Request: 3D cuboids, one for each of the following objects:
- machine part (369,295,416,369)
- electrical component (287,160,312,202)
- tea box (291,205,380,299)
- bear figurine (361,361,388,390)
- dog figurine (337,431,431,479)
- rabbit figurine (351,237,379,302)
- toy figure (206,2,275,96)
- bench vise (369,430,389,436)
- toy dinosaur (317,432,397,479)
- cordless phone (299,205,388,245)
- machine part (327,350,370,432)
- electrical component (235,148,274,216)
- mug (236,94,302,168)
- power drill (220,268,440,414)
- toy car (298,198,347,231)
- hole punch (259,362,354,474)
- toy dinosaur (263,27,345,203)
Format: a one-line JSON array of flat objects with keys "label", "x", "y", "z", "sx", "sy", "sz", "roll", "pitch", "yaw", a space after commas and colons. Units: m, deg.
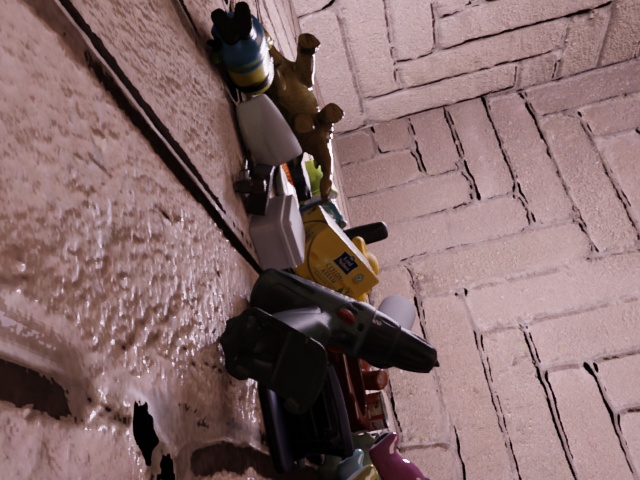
[{"label": "machine part", "x": 0.130, "y": 0.168, "z": 1.009, "sx": 0.243, "sy": 0.079, "sz": 0.079, "roll": -44, "pitch": 122, "yaw": -64}, {"label": "electrical component", "x": -0.053, "y": -0.142, "z": 1.127, "sx": 0.119, "sy": 0.048, "sz": 0.075, "roll": 67, "pitch": 11, "yaw": -52}, {"label": "tea box", "x": 0.014, "y": 0.034, "z": 0.906, "sx": 0.169, "sy": 0.098, "sz": 0.068, "roll": 46, "pitch": 12, "yaw": -36}, {"label": "bear figurine", "x": 0.096, "y": 0.217, "z": 1.085, "sx": 0.196, "sy": 0.132, "sz": 0.120, "roll": -31, "pitch": 92, "yaw": -48}, {"label": "dog figurine", "x": 0.096, "y": 0.322, "z": 0.553, "sx": 0.219, "sy": 0.108, "sz": 0.191, "roll": 48, "pitch": 38, "yaw": 11}, {"label": "rabbit figurine", "x": 0.059, "y": 0.069, "z": 1.091, "sx": 0.173, "sy": 0.122, "sz": 0.162, "roll": -35, "pitch": 116, "yaw": -48}, {"label": "toy figure", "x": -0.112, "y": -0.270, "z": 0.779, "sx": 0.180, "sy": 0.082, "sz": 0.089, "roll": 135, "pitch": -39, "yaw": -89}, {"label": "bench vise", "x": 0.117, "y": 0.464, "z": 0.941, "sx": 0.240, "sy": 0.129, "sz": 0.224, "roll": 56, "pitch": 21, "yaw": -16}, {"label": "toy dinosaur", "x": 0.040, "y": 0.365, "z": 0.661, "sx": 0.192, "sy": 0.131, "sz": 0.404, "roll": 60, "pitch": 12, "yaw": 10}, {"label": "cordless phone", "x": 0.049, "y": -0.022, "z": 1.138, "sx": 0.089, "sy": 0.184, "sz": 0.146, "roll": -101, "pitch": 174, "yaw": -50}, {"label": "machine part", "x": 0.014, "y": 0.201, "z": 0.851, "sx": 0.201, "sy": 0.087, "sz": 0.201, "roll": 59, "pitch": 18, "yaw": -63}, {"label": "electrical component", "x": -0.090, "y": -0.080, "z": 0.748, "sx": 0.102, "sy": 0.045, "sz": 0.078, "roll": -85, "pitch": -173, "yaw": -62}, {"label": "mug", "x": -0.083, "y": -0.169, "z": 0.829, "sx": 0.110, "sy": 0.081, "sz": 0.107, "roll": -82, "pitch": 150, "yaw": -70}, {"label": "power drill", "x": 0.008, "y": 0.104, "z": 0.575, "sx": 0.207, "sy": 0.232, "sz": 0.086, "roll": -24, "pitch": 137, "yaw": -64}, {"label": "toy car", "x": -0.002, "y": -0.003, "z": 0.989, "sx": 0.161, "sy": 0.109, "sz": 0.103, "roll": 75, "pitch": -7, "yaw": -70}, {"label": "hole punch", "x": -0.011, "y": 0.205, "z": 0.642, "sx": 0.115, "sy": 0.092, "sz": 0.142, "roll": 58, "pitch": 15, "yaw": -80}, {"label": "toy dinosaur", "x": -0.058, "y": -0.264, "z": 0.967, "sx": 0.198, "sy": 0.105, "sz": 0.471, "roll": 111, "pitch": -35, "yaw": -62}]
